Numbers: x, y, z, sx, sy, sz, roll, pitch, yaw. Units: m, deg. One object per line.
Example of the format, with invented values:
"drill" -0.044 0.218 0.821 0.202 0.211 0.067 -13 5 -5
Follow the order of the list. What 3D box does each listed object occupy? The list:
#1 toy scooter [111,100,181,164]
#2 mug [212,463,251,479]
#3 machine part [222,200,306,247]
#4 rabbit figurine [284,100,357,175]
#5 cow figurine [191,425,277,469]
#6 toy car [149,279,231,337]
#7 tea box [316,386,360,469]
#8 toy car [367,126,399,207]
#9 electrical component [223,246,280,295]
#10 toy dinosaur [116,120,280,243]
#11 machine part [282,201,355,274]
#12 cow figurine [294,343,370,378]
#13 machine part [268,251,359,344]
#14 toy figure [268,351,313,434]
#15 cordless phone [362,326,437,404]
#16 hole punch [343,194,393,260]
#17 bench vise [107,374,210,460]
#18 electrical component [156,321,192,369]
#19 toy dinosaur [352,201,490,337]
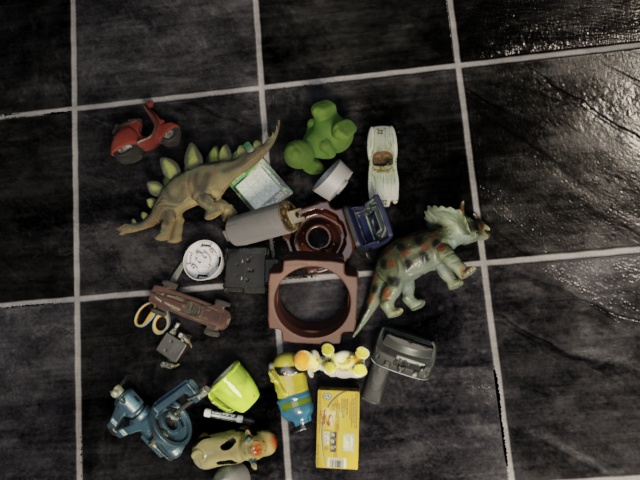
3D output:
"toy scooter" -0.449 -0.277 1.353 0.184 0.075 0.135 -21 81 -2
"mug" -0.201 0.557 1.194 0.081 0.107 0.109 -25 78 1
"machine part" -0.137 -0.037 1.255 0.243 0.079 0.079 -13 80 34
"rabbit figurine" -0.021 -0.226 1.271 0.170 0.159 0.121 -35 78 -20
"cow figurine" -0.191 0.461 1.198 0.195 0.127 0.085 -11 84 5
"toy car" -0.311 0.160 1.281 0.202 0.053 0.089 22 85 -1
"tea box" 0.041 0.420 1.213 0.098 0.068 0.169 3 81 5
"toy car" 0.152 -0.178 1.298 0.074 0.056 0.201 -2 81 4
"electrical component" -0.163 0.074 1.287 0.134 0.058 0.115 -1 84 5
"toy dinosaur" -0.286 -0.133 1.302 0.472 0.105 0.198 -24 80 2
"machine part" -0.003 -0.004 1.286 0.179 0.056 0.179 -1 82 4
"cow figurine" 0.025 0.278 1.219 0.167 0.098 0.068 4 67 1
"machine part" -0.016 0.128 1.220 0.202 0.087 0.200 2 105 2
"toy figure" -0.060 0.345 1.228 0.089 0.082 0.180 -18 74 -14
"cordless phone" 0.178 0.301 1.225 0.147 0.089 0.184 18 95 6
"hole punch" 0.116 -0.037 1.249 0.092 0.115 0.142 -23 79 8
"bench vise" -0.355 0.380 1.216 0.240 0.129 0.223 -37 88 16
"electrical component" -0.347 0.256 1.281 0.078 0.045 0.102 37 86 7
"toy dinosaur" 0.212 0.053 1.235 0.405 0.131 0.192 -28 68 5
